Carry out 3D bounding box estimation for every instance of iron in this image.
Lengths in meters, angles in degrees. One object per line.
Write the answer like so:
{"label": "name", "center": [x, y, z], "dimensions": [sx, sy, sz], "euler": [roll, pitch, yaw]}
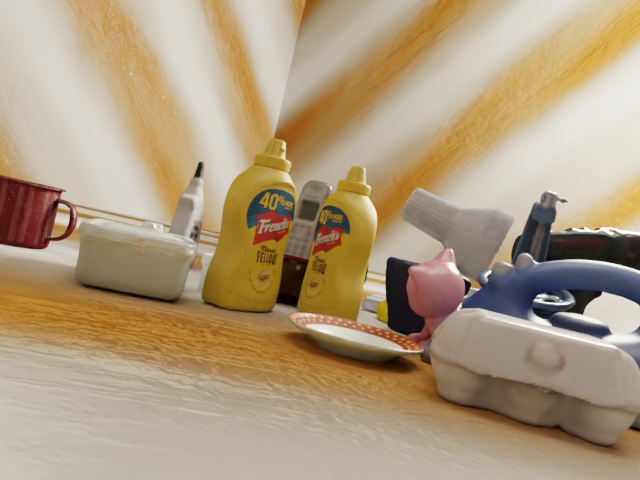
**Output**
{"label": "iron", "center": [0.236, 0.079, 0.538], "dimensions": [0.257, 0.141, 0.119], "euler": [13, 0, 13]}

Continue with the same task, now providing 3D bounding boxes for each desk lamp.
{"label": "desk lamp", "center": [0.193, 0.032, 0.927], "dimensions": [0.203, 0.213, 0.118], "euler": [13, 0, 14]}

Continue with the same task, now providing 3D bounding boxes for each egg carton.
{"label": "egg carton", "center": [0.159, 0.098, 0.436], "dimensions": [0.150, 0.069, 0.107], "euler": [13, 0, 12]}

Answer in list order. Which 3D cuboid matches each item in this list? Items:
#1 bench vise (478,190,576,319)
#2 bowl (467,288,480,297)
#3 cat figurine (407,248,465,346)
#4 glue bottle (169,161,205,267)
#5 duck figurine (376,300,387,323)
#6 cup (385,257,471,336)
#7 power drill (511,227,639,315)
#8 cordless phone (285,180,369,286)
{"label": "bench vise", "center": [0.265, 0.046, 0.774], "dimensions": [0.121, 0.220, 0.207], "euler": [13, 0, -5]}
{"label": "bowl", "center": [0.321, 0.133, 0.958], "dimensions": [0.167, 0.075, 0.167], "euler": [13, 0, 0]}
{"label": "cat figurine", "center": [0.144, 0.070, 0.629], "dimensions": [0.128, 0.118, 0.067], "euler": [13, 0, -10]}
{"label": "glue bottle", "center": [-0.209, -0.042, 0.917], "dimensions": [0.037, 0.173, 0.078], "euler": [13, 0, 4]}
{"label": "duck figurine", "center": [0.127, 0.082, 0.841], "dimensions": [0.077, 0.086, 0.105], "euler": [13, 0, 6]}
{"label": "cup", "center": [0.134, 0.079, 0.744], "dimensions": [0.118, 0.095, 0.091], "euler": [13, 0, -12]}
{"label": "power drill", "center": [0.382, 0.079, 0.820], "dimensions": [0.229, 0.208, 0.076], "euler": [13, 0, 5]}
{"label": "cordless phone", "center": [0.008, 0.003, 0.879], "dimensions": [0.147, 0.185, 0.094], "euler": [13, 0, 23]}
